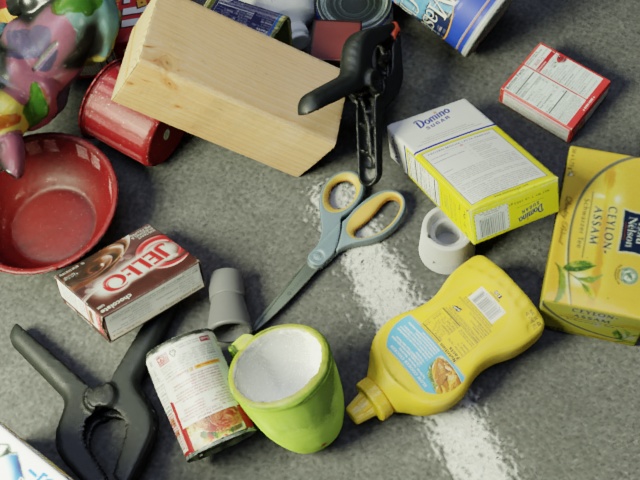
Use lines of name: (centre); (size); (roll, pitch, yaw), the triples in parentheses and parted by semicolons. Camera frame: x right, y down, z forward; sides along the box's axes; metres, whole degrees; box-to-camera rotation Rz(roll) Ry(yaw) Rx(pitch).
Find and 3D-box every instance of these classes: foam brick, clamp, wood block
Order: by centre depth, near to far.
clamp: (-0.211, 0.148, 0.991); (0.164, 0.036, 0.210); (-8, 59, 3)
clamp: (0.047, -0.140, 1.047); (0.039, 0.120, 0.171); (0, 46, 39)
wood block: (-0.086, -0.150, 1.048); (0.205, 0.090, 0.091); (21, 63, -20)
foam brick: (0.018, -0.188, 1.118); (0.053, 0.078, 0.051); (3, 66, 7)

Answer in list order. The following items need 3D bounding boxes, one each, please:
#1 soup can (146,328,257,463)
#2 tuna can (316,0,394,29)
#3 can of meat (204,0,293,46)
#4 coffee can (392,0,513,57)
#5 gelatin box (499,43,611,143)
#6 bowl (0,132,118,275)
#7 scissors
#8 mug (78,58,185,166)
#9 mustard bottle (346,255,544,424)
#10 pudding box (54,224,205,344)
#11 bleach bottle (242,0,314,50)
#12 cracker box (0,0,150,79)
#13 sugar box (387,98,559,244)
soup can: (-0.107, 0.139, 0.957); (0.068, 0.068, 0.102); (-24, 76, -7)
tuna can: (0.038, -0.252, 1.173); (0.086, 0.034, 0.086); (-2, 63, 4)
can of meat: (-0.077, -0.205, 1.123); (0.084, 0.102, 0.057); (20, 65, 13)
coffee can: (0.129, -0.274, 1.118); (0.140, 0.103, 0.102); (38, 71, 5)
gelatin box: (0.242, -0.153, 1.105); (0.089, 0.030, 0.073); (34, 72, 20)
bowl: (-0.276, -0.027, 1.076); (0.162, 0.055, 0.162); (-2, 63, 4)
scissors: (-0.007, 0.001, 1.058); (0.201, 0.016, 0.096); (-33, 63, -11)
mug: (-0.183, -0.139, 1.100); (0.081, 0.093, 0.117); (29, 95, 13)
mustard bottle: (0.104, 0.103, 0.971); (0.191, 0.058, 0.096); (-36, 70, -13)
pudding box: (-0.180, 0.039, 1.015); (0.113, 0.039, 0.090); (-34, 42, -26)
bleach bottle: (-0.080, -0.311, 1.200); (0.102, 0.068, 0.251); (-23, 66, -5)
cracker box: (-0.261, -0.265, 1.187); (0.214, 0.072, 0.164); (-2, 64, 4)
sugar box: (0.143, -0.070, 1.025); (0.093, 0.048, 0.176); (-20, 35, -12)
